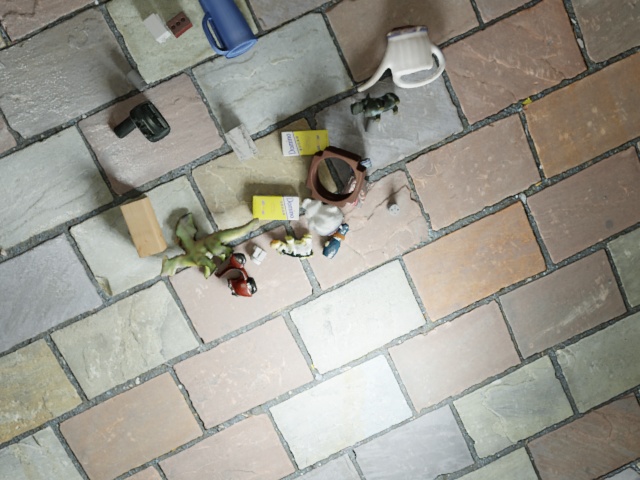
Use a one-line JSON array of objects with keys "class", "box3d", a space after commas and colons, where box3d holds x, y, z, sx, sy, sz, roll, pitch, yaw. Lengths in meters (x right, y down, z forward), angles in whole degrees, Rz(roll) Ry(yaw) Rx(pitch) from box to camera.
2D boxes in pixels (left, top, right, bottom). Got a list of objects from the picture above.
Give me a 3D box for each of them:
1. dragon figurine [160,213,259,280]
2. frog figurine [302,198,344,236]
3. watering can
[{"class": "dragon figurine", "box3d": [-0.444, 0.000, 1.950, 0.242, 0.410, 0.122, 42, 2, -2]}, {"class": "frog figurine", "box3d": [0.006, -0.099, 1.964, 0.136, 0.157, 0.125, -33, 23, 21]}, {"class": "watering can", "box3d": [0.294, -0.673, 1.910, 0.348, 0.223, 0.104, -11, 8, -4]}]
